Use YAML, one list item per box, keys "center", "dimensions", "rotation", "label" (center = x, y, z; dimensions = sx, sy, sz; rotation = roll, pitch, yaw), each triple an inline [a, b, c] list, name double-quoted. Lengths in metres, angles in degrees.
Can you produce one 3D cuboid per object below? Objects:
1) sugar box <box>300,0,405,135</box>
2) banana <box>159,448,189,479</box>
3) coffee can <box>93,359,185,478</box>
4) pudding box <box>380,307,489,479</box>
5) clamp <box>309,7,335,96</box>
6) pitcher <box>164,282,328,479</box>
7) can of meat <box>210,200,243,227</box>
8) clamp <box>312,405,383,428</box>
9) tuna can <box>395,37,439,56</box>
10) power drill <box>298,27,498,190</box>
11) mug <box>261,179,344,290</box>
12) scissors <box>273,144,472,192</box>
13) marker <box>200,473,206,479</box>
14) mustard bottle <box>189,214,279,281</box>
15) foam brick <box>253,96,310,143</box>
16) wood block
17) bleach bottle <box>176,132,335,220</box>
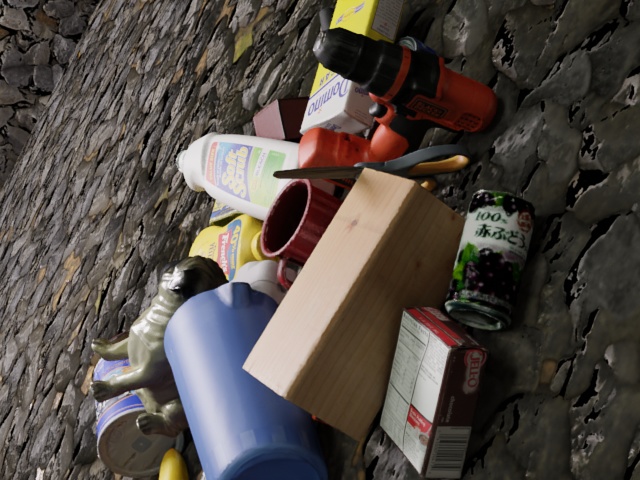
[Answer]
- center: [0.037, -0.198, 1.177]
  dimensions: [0.094, 0.048, 0.176]
  rotation: [-17, 51, 57]
  label: "sugar box"
- center: [-0.175, 0.322, 1.197]
  dimensions: [0.070, 0.037, 0.197]
  rotation: [-29, 42, 47]
  label: "banana"
- center: [-0.226, 0.209, 1.318]
  dimensions: [0.103, 0.102, 0.140]
  rotation: [-55, 27, 18]
  label: "coffee can"
- center: [0.089, 0.120, 0.848]
  dimensions: [0.090, 0.039, 0.113]
  rotation: [-136, 55, -64]
  label: "pudding box"
- center: [0.017, -0.185, 1.293]
  dimensions: [0.165, 0.036, 0.210]
  rotation: [-68, 28, 15]
  label: "clamp"
- center: [-0.073, 0.172, 1.057]
  dimensions: [0.145, 0.149, 0.243]
  rotation: [-35, 35, 7]
  label: "pitcher"
- center: [-0.093, -0.057, 1.363]
  dimensions: [0.102, 0.057, 0.084]
  rotation: [-16, 55, 57]
  label: "can of meat"
- center: [0.054, 0.101, 0.968]
  dimensions: [0.172, 0.039, 0.120]
  rotation: [-41, 28, 28]
  label: "clamp"
- center: [0.090, -0.176, 1.154]
  dimensions: [0.086, 0.033, 0.086]
  rotation: [-42, 34, 37]
  label: "tuna can"
- center: [0.050, -0.119, 1.029]
  dimensions: [0.188, 0.184, 0.057]
  rotation: [-43, 31, 54]
  label: "power drill"
- center: [-0.007, 0.001, 1.120]
  dimensions: [0.093, 0.081, 0.117]
  rotation: [-14, 55, 58]
  label: "mug"
- center: [0.043, -0.054, 0.983]
  dimensions: [0.096, 0.201, 0.016]
  rotation: [116, 140, -61]
  label: "scissors"
- center: [-0.127, 0.278, 1.168]
  dimensions: [0.020, 0.020, 0.121]
  rotation: [-3, 65, 61]
  label: "marker"
- center: [-0.096, 0.020, 1.295]
  dimensions: [0.192, 0.058, 0.096]
  rotation: [-17, 61, 56]
  label: "mustard bottle"
- center: [-0.040, -0.138, 1.299]
  dimensions: [0.078, 0.052, 0.051]
  rotation: [-23, 77, 63]
  label: "foam brick"
- center: [0.036, 0.052, 0.914]
  dimensions: [0.206, 0.090, 0.091]
  rotation: [-58, 29, -5]
  label: "wood block"
- center: [-0.090, -0.074, 1.274]
  dimensions: [0.251, 0.068, 0.102]
  rotation: [12, 87, 46]
  label: "bleach bottle"
